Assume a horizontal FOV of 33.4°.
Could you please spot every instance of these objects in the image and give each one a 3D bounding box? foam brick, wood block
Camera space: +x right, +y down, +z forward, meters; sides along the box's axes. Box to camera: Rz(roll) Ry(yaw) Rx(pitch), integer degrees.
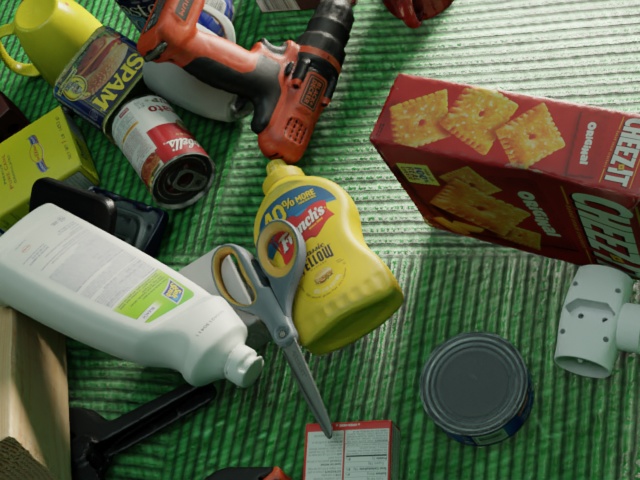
[{"bbox_3d":[-0.359,-0.119,1.162,0.078,0.053,0.051,-43,55,-2],"label":"foam brick"},{"bbox_3d":[-0.279,0.140,0.929,0.091,0.090,0.206,-28,38,6],"label":"wood block"}]

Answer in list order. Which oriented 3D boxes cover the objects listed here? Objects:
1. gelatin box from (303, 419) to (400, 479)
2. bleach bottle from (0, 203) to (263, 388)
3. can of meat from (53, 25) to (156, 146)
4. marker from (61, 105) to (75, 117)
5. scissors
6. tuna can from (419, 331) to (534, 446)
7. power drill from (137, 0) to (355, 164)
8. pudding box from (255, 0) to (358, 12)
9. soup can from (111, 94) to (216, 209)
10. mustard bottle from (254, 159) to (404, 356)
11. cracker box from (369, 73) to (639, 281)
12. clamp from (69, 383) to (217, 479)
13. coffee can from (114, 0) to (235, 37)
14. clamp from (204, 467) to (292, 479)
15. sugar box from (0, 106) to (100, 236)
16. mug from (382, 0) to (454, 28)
[{"bbox_3d":[0.025,0.189,0.843,0.073,0.030,0.089,-7,61,18],"label":"gelatin box"},{"bbox_3d":[-0.162,0.059,0.895,0.251,0.068,0.102,26,54,23],"label":"bleach bottle"},{"bbox_3d":[-0.215,-0.163,1.110,0.084,0.057,0.102,34,81,21],"label":"can of meat"},{"bbox_3d":[-0.245,-0.167,1.158,0.121,0.020,0.020,-44,56,-4],"label":"marker"},{"bbox_3d":[-0.019,0.060,0.876,0.096,0.016,0.202,-47,57,5],"label":"scissors"},{"bbox_3d":[0.123,0.117,0.836,0.086,0.033,0.086,-10,60,18],"label":"tuna can"},{"bbox_3d":[-0.063,-0.188,0.999,0.057,0.187,0.184,-20,46,58],"label":"power drill"},{"bbox_3d":[-0.008,-0.286,1.109,0.114,0.039,0.090,3,64,23],"label":"pudding box"},{"bbox_3d":[-0.155,-0.087,1.046,0.068,0.068,0.102,-38,55,0],"label":"soup can"},{"bbox_3d":[-0.006,0.001,0.941,0.096,0.058,0.192,-34,55,10],"label":"mustard bottle"},{"bbox_3d":[0.165,-0.044,0.827,0.214,0.164,0.072,16,73,30],"label":"cracker box"},{"bbox_3d":[-0.193,0.182,0.929,0.210,0.036,0.164,4,51,34],"label":"clamp"},{"bbox_3d":[-0.163,-0.265,1.102,0.103,0.140,0.103,-10,60,18],"label":"coffee can"},{"bbox_3d":[-0.095,0.246,0.858,0.171,0.039,0.120,-29,56,11],"label":"clamp"},{"bbox_3d":[-0.323,-0.056,1.116,0.176,0.048,0.093,-30,56,4],"label":"sugar box"},{"bbox_3d":[0.088,-0.256,1.023,0.093,0.081,0.117,-9,60,19],"label":"mug"}]
